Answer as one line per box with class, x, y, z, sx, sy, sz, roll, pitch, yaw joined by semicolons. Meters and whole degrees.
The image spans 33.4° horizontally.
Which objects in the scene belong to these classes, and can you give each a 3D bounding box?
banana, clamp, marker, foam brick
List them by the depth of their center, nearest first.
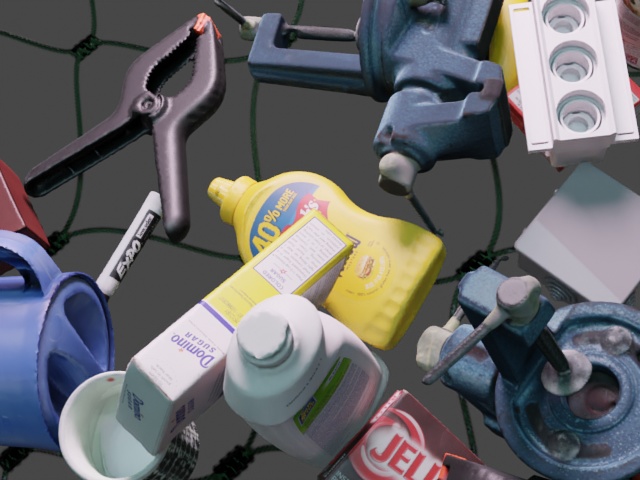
clamp;0.141;0.167;0.665;0.172;0.120;0.039;10;69;33
marker;-0.161;0.015;0.871;0.020;0.020;0.121;26;77;17
foam brick;-0.269;-0.020;0.884;0.053;0.051;0.078;-29;69;-1
banana;0.137;-0.198;0.889;0.069;0.037;0.198;-11;69;3
clamp;-0.148;-0.101;0.897;0.165;0.036;0.210;10;66;23

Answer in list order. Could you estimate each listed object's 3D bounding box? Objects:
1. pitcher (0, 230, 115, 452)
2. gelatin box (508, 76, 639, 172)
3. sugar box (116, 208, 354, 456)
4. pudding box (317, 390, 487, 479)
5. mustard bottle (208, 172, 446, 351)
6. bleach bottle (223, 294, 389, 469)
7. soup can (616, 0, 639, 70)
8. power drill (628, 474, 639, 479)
pitcher;-0.290;0.081;0.807;0.243;0.145;0.149;0;74;12
gelatin box;0.202;-0.109;0.851;0.089;0.030;0.073;-37;70;-4
sugar box;-0.057;0.060;0.719;0.048;0.093;0.176;44;56;13
pudding box;0.068;0.175;0.751;0.113;0.039;0.090;43;82;-1
mustard bottle;-0.006;0.001;0.830;0.192;0.058;0.096;29;88;18
bleach bottle;-0.010;0.085;0.698;0.068;0.251;0.102;27;77;16
soup can;0.264;-0.183;0.828;0.068;0.102;0.068;-3;70;8
power drill;0.194;0.263;0.705;0.187;0.057;0.184;-41;69;-6
